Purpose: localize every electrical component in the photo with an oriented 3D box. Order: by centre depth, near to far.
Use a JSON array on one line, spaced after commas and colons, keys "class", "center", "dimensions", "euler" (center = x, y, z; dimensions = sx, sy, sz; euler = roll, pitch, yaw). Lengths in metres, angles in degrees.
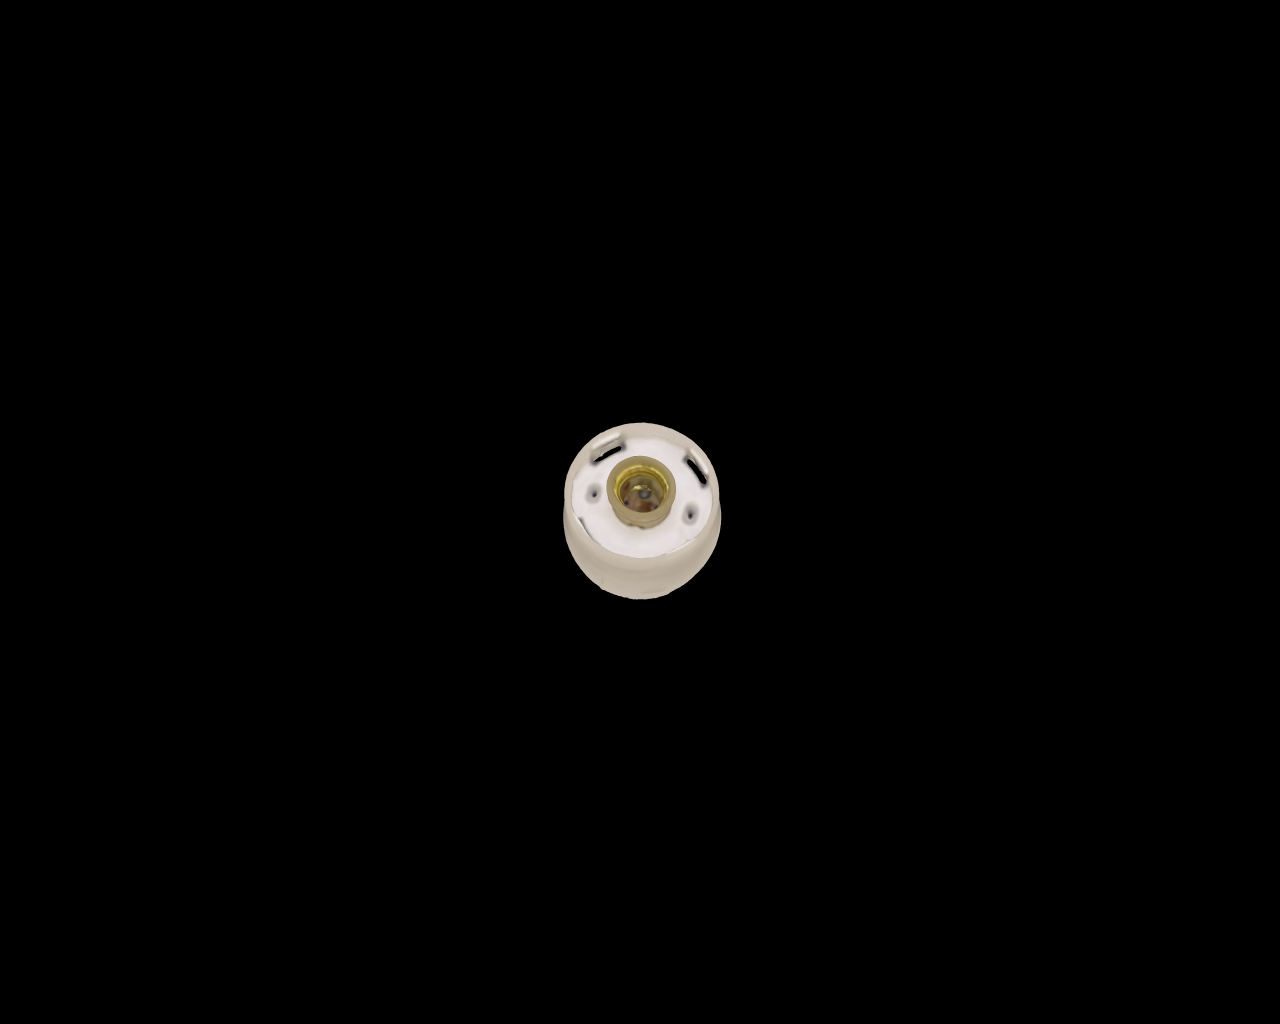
[{"class": "electrical component", "center": [0.001, -0.003, 0.650], "dimensions": [0.099, 0.099, 0.064], "euler": [0, -23, 0]}]
